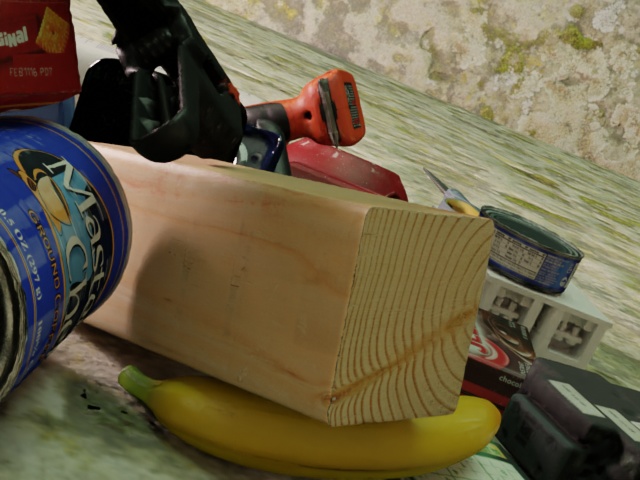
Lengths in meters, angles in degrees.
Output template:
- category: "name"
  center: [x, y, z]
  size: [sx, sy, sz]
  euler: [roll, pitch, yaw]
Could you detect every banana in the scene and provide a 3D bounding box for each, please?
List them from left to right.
- category: "banana"
  center: [0.008, 0.084, 0.497]
  size: [0.197, 0.037, 0.070]
  euler: [11, 24, -19]

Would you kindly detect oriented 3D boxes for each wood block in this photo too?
- category: "wood block"
  center: [-0.034, 0.013, 0.506]
  size: [0.206, 0.090, 0.090]
  euler: [15, 6, 42]

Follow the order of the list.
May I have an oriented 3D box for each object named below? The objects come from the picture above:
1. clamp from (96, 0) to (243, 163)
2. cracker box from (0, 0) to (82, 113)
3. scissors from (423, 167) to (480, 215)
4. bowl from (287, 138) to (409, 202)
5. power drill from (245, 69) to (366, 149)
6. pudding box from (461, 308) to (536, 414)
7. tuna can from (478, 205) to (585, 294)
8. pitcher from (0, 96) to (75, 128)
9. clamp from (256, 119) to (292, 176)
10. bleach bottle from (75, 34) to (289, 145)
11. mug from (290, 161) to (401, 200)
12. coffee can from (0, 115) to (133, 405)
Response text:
- category: "clamp"
  center: [-0.070, -0.080, 0.478]
  size: [0.164, 0.036, 0.210]
  euler: [65, 5, 19]
- category: "cracker box"
  center: [-0.234, -0.075, 0.442]
  size: [0.214, 0.072, 0.164]
  euler: [-3, 10, 21]
- category: "scissors"
  center: [0.138, -0.026, 0.948]
  size: [0.096, 0.016, 0.201]
  euler: [25, 14, -3]
- category: "bowl"
  center: [0.019, -0.050, 0.952]
  size: [0.162, 0.055, 0.162]
  euler: [22, 3, -1]
- category: "power drill"
  center: [-0.062, -0.082, 0.820]
  size: [0.188, 0.057, 0.184]
  euler: [-13, 8, 9]
- category: "pudding box"
  center: [0.097, 0.074, 0.716]
  size: [0.090, 0.039, 0.113]
  euler: [23, 13, -1]
- category: "tuna can"
  center: [0.155, 0.007, 0.814]
  size: [0.086, 0.034, 0.086]
  euler: [23, 14, -6]
- category: "pitcher"
  center: [-0.240, -0.135, 0.735]
  size: [0.149, 0.145, 0.243]
  euler: [13, 20, -24]
- category: "clamp"
  center: [-0.028, -0.007, 0.685]
  size: [0.172, 0.120, 0.039]
  euler: [36, -11, 26]
- category: "bleach bottle"
  center: [-0.146, -0.128, 0.951]
  size: [0.250, 0.068, 0.102]
  euler: [16, 12, -8]
- category: "mug"
  center: [-0.005, 0.001, 0.740]
  size: [0.081, 0.093, 0.117]
  euler: [23, 40, 17]
- category: "coffee can"
  center: [-0.142, 0.009, 0.425]
  size: [0.103, 0.103, 0.140]
  euler: [24, 14, -1]
